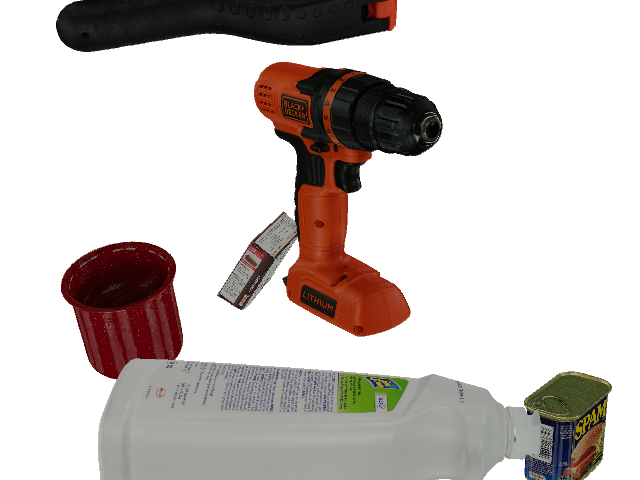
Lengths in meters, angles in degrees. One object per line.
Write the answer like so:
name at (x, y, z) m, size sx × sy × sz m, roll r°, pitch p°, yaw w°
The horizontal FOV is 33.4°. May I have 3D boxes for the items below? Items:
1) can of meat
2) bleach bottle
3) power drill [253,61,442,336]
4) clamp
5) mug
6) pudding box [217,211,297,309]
can of meat at (0.242, 0.188, 1.049) m, size 0.058 × 0.084 × 0.101 m, roll 14°, pitch 23°, yaw 37°
bleach bottle at (0.004, 0.115, 0.631) m, size 0.251 × 0.068 × 0.102 m, roll 1°, pitch 20°, yaw 2°
power drill at (0.023, -0.030, 0.766) m, size 0.057 × 0.188 × 0.185 m, roll -16°, pitch 24°, yaw -30°
clamp at (-0.049, -0.123, 0.551) m, size 0.171 × 0.039 × 0.120 m, roll 7°, pitch 41°, yaw 12°
mug at (-0.164, 0.054, 0.888) m, size 0.093 × 0.081 × 0.117 m, roll -19°, pitch 37°, yaw -18°
pudding box at (-0.071, 0.024, 1.295) m, size 0.039 × 0.090 × 0.113 m, roll 34°, pitch 27°, yaw 2°
